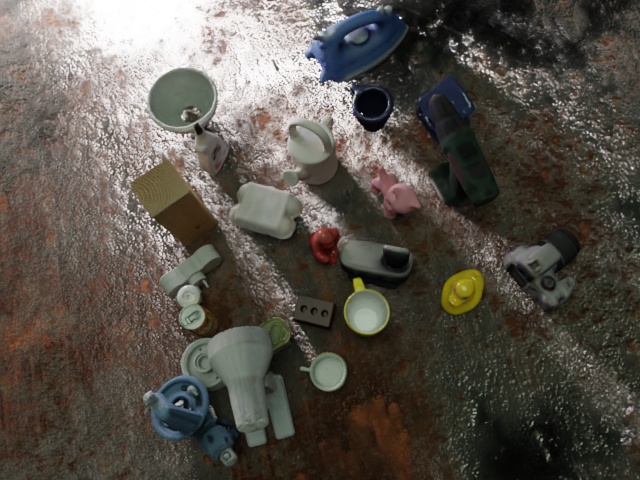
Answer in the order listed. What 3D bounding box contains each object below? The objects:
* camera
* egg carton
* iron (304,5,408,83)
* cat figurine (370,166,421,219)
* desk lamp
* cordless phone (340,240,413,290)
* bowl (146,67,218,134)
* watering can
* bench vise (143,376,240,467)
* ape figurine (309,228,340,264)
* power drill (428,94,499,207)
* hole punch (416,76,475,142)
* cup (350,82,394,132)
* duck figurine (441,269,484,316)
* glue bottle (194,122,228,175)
[{"bbox_3d":[0.463,0.048,1.143,0.137,0.101,0.143,-36,74,-6],"label":"camera"},{"bbox_3d":[-0.116,-0.063,1.242,0.150,0.069,0.107,15,75,9],"label":"egg carton"},{"bbox_3d":[0.092,-0.472,1.309,0.258,0.141,0.118,-29,73,-4],"label":"iron"},{"bbox_3d":[0.158,-0.100,1.204,0.067,0.118,0.127,-29,73,-4],"label":"cat figurine"},{"bbox_3d":[-0.123,0.275,1.065,0.118,0.213,0.203,-17,73,0],"label":"desk lamp"},{"bbox_3d":[0.113,0.029,1.134,0.147,0.185,0.094,7,74,7],"label":"cordless phone"},{"bbox_3d":[-0.311,-0.311,1.330,0.167,0.075,0.167,-1,73,5],"label":"bowl"},{"bbox_3d":[-0.019,-0.191,1.206,0.101,0.194,0.173,5,74,7],"label":"watering can"},{"bbox_3d":[-0.232,0.325,1.056,0.207,0.220,0.121,23,77,11],"label":"bench vise"},{"bbox_3d":[0.011,0.004,1.199,0.076,0.092,0.078,39,80,15],"label":"ape figurine"},{"bbox_3d":[0.276,-0.158,1.164,0.075,0.208,0.229,-27,73,-3],"label":"power drill"},{"bbox_3d":[0.275,-0.287,1.264,0.101,0.091,0.108,-31,73,-5],"label":"hole punch"},{"bbox_3d":[0.108,-0.291,1.278,0.092,0.095,0.117,-41,74,-7],"label":"cup"},{"bbox_3d":[0.290,0.099,1.150,0.077,0.086,0.104,40,81,15],"label":"duck figurine"},{"bbox_3d":[-0.245,-0.207,1.241,0.037,0.173,0.078,18,76,10],"label":"glue bottle"}]
